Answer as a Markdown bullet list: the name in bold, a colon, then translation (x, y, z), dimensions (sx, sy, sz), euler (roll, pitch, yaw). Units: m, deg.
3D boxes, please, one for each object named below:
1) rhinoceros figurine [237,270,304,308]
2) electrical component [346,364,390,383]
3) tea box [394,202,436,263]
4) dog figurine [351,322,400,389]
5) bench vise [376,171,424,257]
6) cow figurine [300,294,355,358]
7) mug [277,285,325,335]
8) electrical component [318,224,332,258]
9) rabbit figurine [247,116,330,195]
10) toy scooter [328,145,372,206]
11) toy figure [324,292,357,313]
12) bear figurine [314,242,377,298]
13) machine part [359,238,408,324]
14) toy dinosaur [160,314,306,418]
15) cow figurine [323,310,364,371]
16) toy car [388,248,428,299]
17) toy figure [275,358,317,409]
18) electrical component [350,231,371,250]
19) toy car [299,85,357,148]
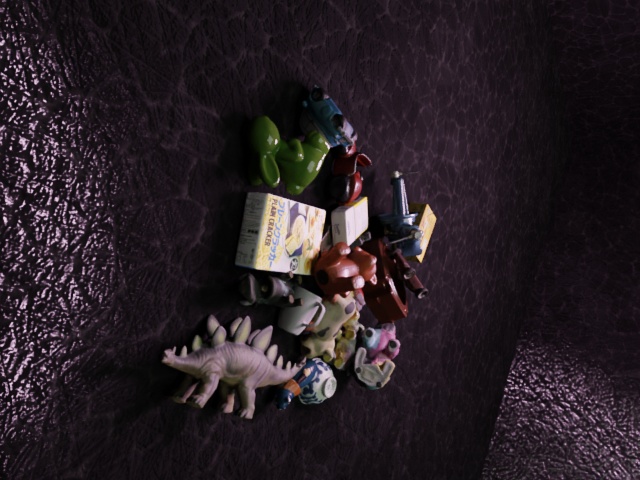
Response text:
- **rhinoceros figurine**: translation (-0.107, 0.107, 1.158), dimensions (0.190, 0.112, 0.073), euler (25, 60, -66)
- **electrical component**: translation (0.141, 0.372, 1.542), dimensions (0.075, 0.119, 0.047), euler (-25, 118, -47)
- **tea box**: translation (0.308, -0.025, 1.732), dimensions (0.098, 0.068, 0.169), euler (49, 57, -47)
- **dog figurine**: translation (0.160, 0.314, 1.501), dimensions (0.219, 0.109, 0.191), euler (52, 57, -79)
- **bench vise**: translation (0.227, -0.075, 1.523), dimensions (0.224, 0.129, 0.240), euler (-101, -174, -84)
- **cow figurine**: translation (0.016, 0.212, 1.330), dimensions (0.127, 0.086, 0.195), euler (31, 103, -26)
- **mug**: translation (-0.044, 0.171, 1.261), dimensions (0.107, 0.110, 0.080), euler (-62, 151, -6)
- **electrical component**: translation (-0.003, -0.003, 1.328), dimensions (0.102, 0.045, 0.078), euler (-58, 155, -27)
- **rabbit figurine**: translation (-0.093, -0.181, 1.132), dimensions (0.170, 0.121, 0.159), euler (34, 76, -32)
- **toy scooter**: translation (0.083, -0.176, 1.385), dimensions (0.135, 0.075, 0.183), euler (6, 88, -55)
- **toy figure**: translation (0.046, 0.119, 1.382), dimensions (0.082, 0.089, 0.180), euler (-21, 116, -42)
- **bear figurine**: translation (0.084, 0.065, 1.272), dimensions (0.196, 0.132, 0.120), euler (-11, 76, -43)
- **machine part**: translation (0.171, 0.111, 1.481), dimensions (0.201, 0.087, 0.201), euler (53, 24, -44)
- **toy dinosaur**: translation (-0.163, 0.263, 1.114), dimensions (0.470, 0.105, 0.198), euler (39, 62, -55)
- **cow figurine**: translation (0.077, 0.275, 1.476), dimensions (0.098, 0.068, 0.167), euler (45, 64, -55)
- **toy car**: translation (0.238, 0.095, 1.468), dimensions (0.053, 0.089, 0.202), euler (-33, 144, 8)
- **toy figure**: translation (-0.064, 0.347, 1.302), dimensions (0.154, 0.058, 0.064), euler (-39, 149, -47)
- **electrical component**: translation (0.092, 0.005, 1.444), dimensions (0.021, 0.094, 0.063), euler (63, 8, -8)
- **toy car**: translation (0.008, -0.264, 1.228), dimensions (0.103, 0.162, 0.109), euler (-35, 152, 12)
